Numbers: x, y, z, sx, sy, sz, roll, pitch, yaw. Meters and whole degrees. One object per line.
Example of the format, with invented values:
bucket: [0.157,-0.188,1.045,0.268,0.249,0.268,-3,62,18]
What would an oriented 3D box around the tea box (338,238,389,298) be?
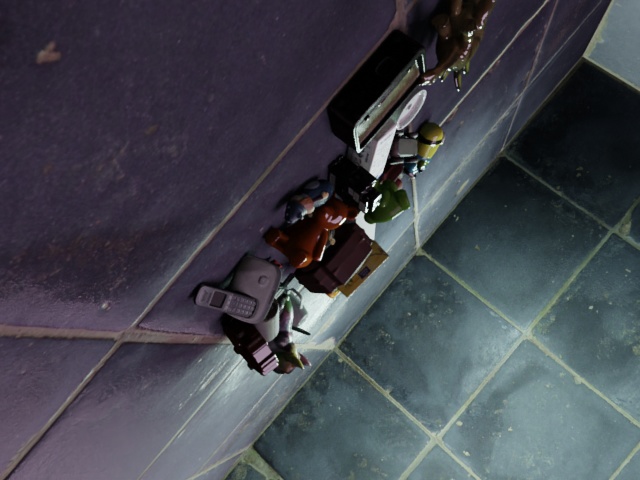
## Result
tea box: [0.104,0.074,1.532,0.169,0.068,0.098,-45,-165,-2]

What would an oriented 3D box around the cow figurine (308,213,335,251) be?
cow figurine: [-0.002,-0.005,1.394,0.068,0.098,0.167,-51,165,-21]

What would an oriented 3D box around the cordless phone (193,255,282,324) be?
cordless phone: [-0.186,0.098,1.182,0.184,0.089,0.146,21,91,-44]

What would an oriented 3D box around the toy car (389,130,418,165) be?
toy car: [0.229,-0.256,1.488,0.202,0.053,0.089,-21,108,-63]

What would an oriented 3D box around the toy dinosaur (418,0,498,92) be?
toy dinosaur: [0.305,-0.450,1.150,0.471,0.105,0.198,-55,163,-31]

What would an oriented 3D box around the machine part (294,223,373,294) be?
machine part: [0.037,0.052,1.473,0.201,0.087,0.201,-48,-163,-22]

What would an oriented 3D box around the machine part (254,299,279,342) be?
machine part: [-0.143,0.202,1.387,0.079,0.079,0.243,-43,163,-21]

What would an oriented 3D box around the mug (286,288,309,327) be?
mug: [-0.082,0.203,1.633,0.109,0.107,0.081,-55,165,26]

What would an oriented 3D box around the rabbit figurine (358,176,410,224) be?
rabbit figurine: [0.136,-0.133,1.455,0.159,0.121,0.170,-32,126,7]

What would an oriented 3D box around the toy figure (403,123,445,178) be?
toy figure: [0.316,-0.277,1.660,0.180,0.082,0.089,-56,165,29]

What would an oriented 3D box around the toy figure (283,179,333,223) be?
toy figure: [-0.030,-0.087,1.197,0.064,0.058,0.154,-35,-177,46]

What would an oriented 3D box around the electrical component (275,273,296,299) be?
electrical component: [-0.123,0.126,1.453,0.119,0.048,0.075,-52,164,7]

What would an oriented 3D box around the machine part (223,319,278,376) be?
machine part: [-0.184,0.273,1.397,0.056,0.179,0.179,-38,161,-23]

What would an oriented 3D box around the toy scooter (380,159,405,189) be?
toy scooter: [0.207,-0.185,1.592,0.135,0.075,0.184,-56,158,15]

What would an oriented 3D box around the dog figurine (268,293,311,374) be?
dog figurine: [-0.102,0.273,1.540,0.191,0.219,0.108,-50,167,4]

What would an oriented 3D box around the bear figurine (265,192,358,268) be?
bear figurine: [-0.013,-0.030,1.252,0.196,0.120,0.132,-48,162,4]

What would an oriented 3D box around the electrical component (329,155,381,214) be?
electrical component: [0.084,-0.125,1.282,0.058,0.134,0.114,-45,165,-16]

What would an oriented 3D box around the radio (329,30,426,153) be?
radio: [0.119,-0.299,1.088,0.229,0.073,0.131,-51,165,-4]
